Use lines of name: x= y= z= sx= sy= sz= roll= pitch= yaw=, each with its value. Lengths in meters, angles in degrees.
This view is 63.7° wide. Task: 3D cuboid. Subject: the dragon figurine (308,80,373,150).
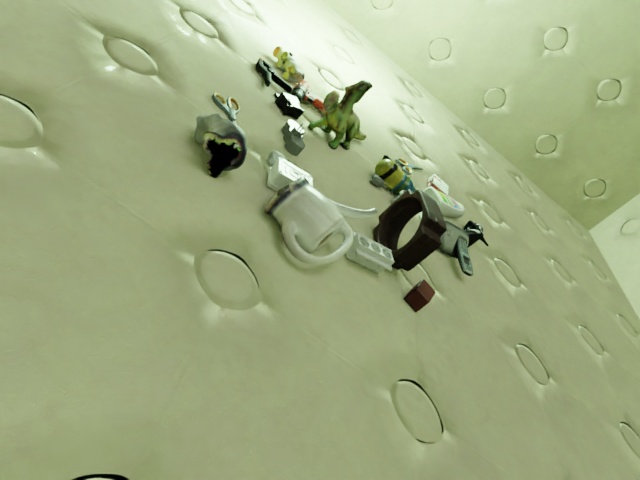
dragon figurine: x=0.111 y=-0.444 z=1.797 sx=0.123 sy=0.238 sz=0.413 roll=48 pitch=31 yaw=17

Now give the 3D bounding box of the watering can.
watering can: x=0.004 y=-0.065 z=1.292 sx=0.225 sy=0.102 sz=0.353 roll=46 pitch=40 yaw=4

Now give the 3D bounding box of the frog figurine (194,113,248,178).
frog figurine: x=-0.239 y=-0.243 z=1.240 sx=0.163 sy=0.122 sz=0.134 roll=-111 pitch=176 yaw=-51
